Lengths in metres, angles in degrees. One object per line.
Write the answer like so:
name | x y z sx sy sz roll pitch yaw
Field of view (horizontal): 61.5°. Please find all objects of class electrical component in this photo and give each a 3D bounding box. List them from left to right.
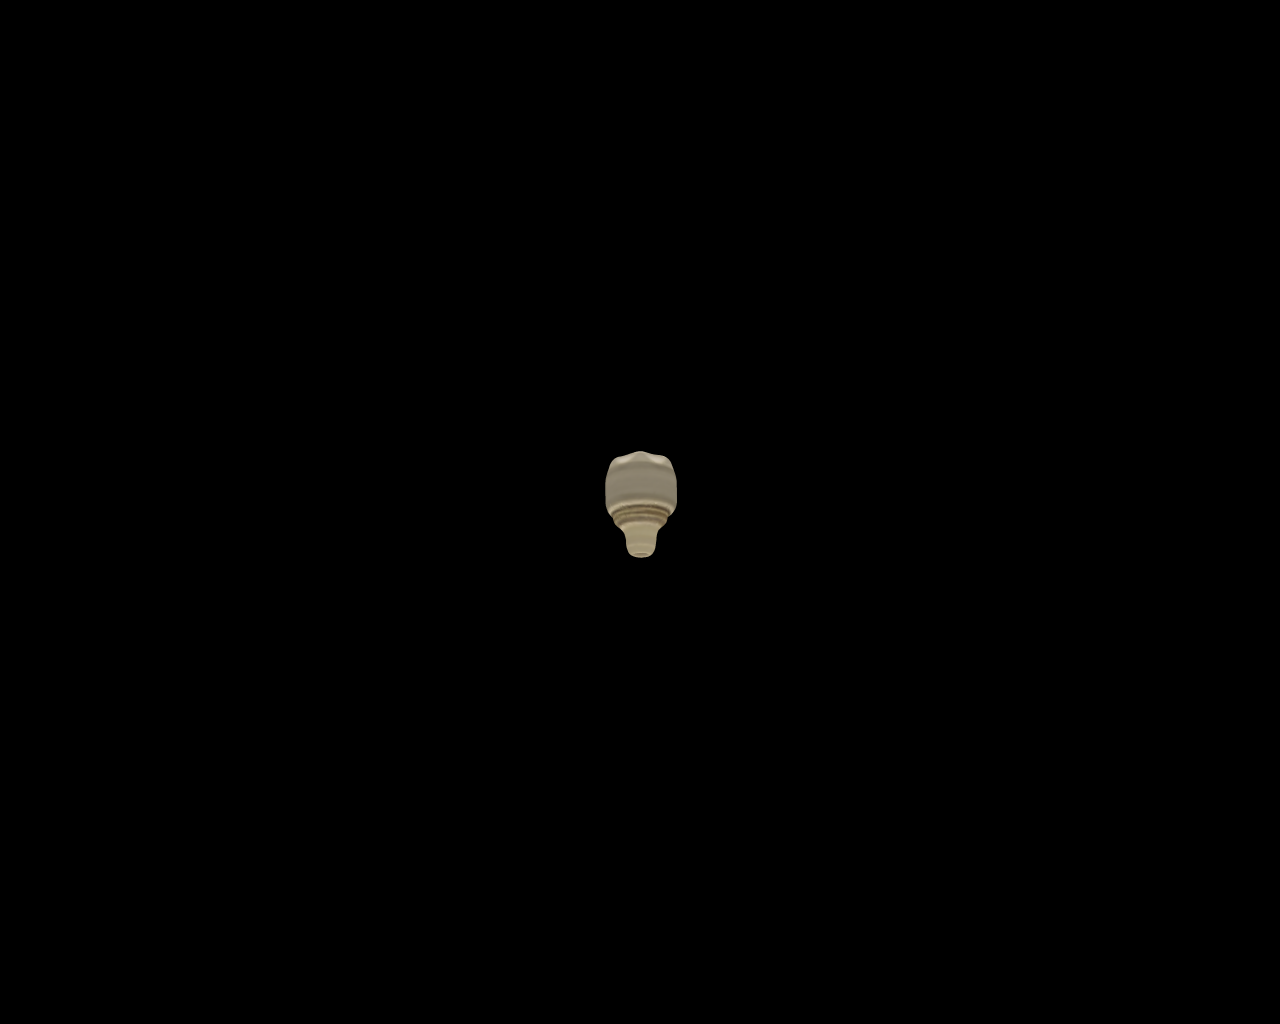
electrical component | 0.001 -0.003 0.650 0.043 0.062 0.043 0 -19 0
